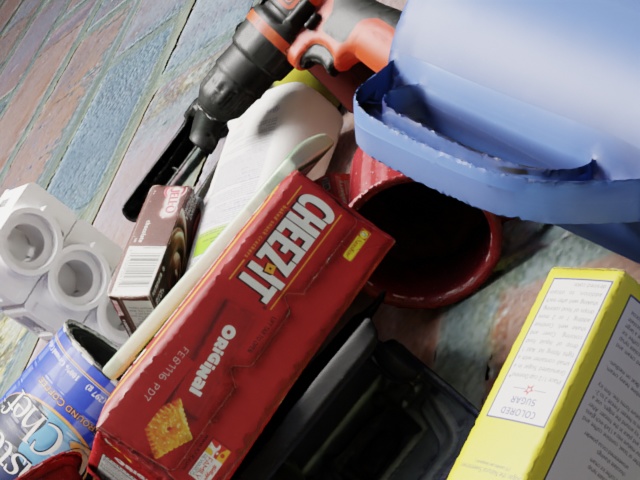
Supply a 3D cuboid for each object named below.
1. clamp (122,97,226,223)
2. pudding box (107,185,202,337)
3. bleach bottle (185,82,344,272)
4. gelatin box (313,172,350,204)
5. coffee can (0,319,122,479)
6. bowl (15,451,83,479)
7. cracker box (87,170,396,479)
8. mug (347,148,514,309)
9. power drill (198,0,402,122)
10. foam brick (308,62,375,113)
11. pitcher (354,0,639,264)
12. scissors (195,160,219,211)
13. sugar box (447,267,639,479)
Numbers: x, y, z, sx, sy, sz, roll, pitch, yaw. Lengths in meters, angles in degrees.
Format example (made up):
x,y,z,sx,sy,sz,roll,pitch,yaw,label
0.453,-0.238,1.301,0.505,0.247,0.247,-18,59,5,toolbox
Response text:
x,y,z,sx,sy,sz,roll,pitch,yaw,label
-0.118,-0.113,1.041,0.165,0.036,0.209,-38,21,41,clamp
-0.116,0.027,0.815,0.039,0.090,0.113,3,49,18,pudding box
-0.059,0.000,0.800,0.103,0.068,0.250,-21,41,46,bleach bottle
-0.005,0.001,0.713,0.089,0.030,0.073,-18,79,46,gelatin box
-0.187,0.143,0.761,0.140,0.102,0.103,-49,27,-1,coffee can
-0.176,0.195,0.593,0.162,0.055,0.162,-46,-11,-12,bowl
-0.056,0.071,0.595,0.164,0.072,0.214,-54,0,-21,cracker box
0.068,-0.023,0.625,0.117,0.093,0.081,-14,33,13,mug
0.016,-0.117,0.747,0.184,0.057,0.188,-48,61,11,power drill
0.026,-0.146,0.841,0.051,0.078,0.053,1,55,58,foam brick
0.139,-0.048,0.458,0.149,0.144,0.243,-56,40,2,pitcher
-0.115,-0.035,0.913,0.016,0.096,0.201,8,54,12,scissors
0.092,0.108,0.410,0.048,0.093,0.176,4,57,58,sugar box
